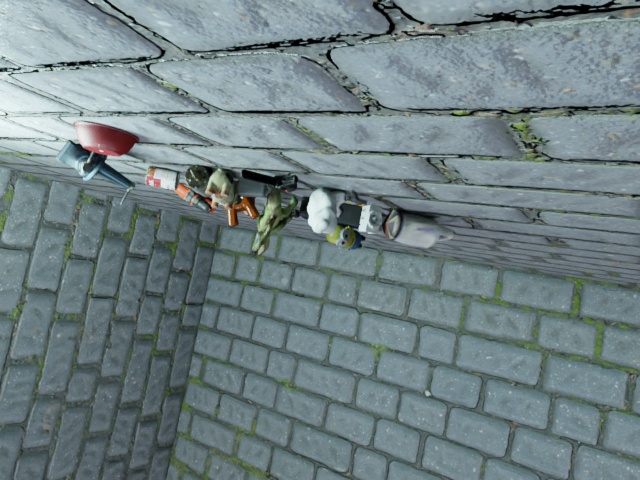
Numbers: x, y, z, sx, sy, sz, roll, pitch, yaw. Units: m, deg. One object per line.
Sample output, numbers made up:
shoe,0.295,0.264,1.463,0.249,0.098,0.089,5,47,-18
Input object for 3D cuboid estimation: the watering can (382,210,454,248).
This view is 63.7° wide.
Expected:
watering can,0.319,-0.030,1.773,0.224,0.104,0.346,13,175,-8

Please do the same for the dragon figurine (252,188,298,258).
dragon figurine,-0.194,-0.033,1.817,0.122,0.401,0.248,25,-145,4

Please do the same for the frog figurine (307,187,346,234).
frog figurine,0.005,-0.076,1.520,0.123,0.163,0.134,39,137,0
